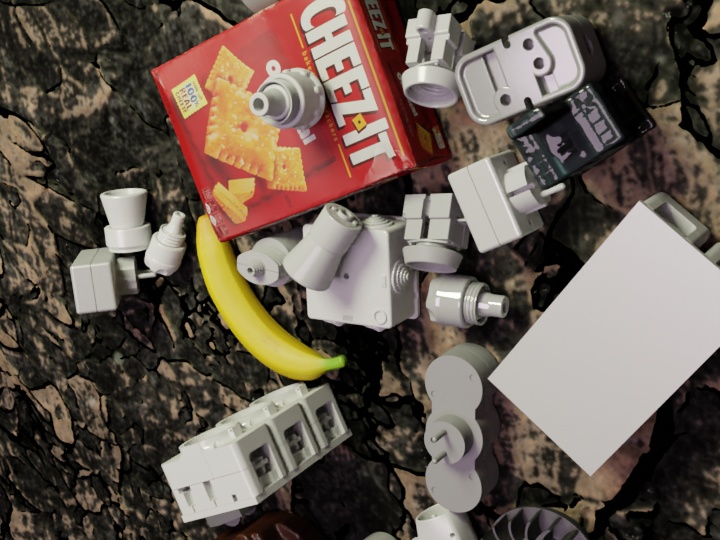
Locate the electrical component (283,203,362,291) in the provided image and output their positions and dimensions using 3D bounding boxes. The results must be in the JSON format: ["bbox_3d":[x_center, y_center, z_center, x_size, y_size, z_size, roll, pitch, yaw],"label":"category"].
[{"bbox_3d":[-0.028,-0.021,0.866,0.044,0.044,0.065,42,116,15],"label":"electrical component"}]

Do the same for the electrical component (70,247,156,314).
[{"bbox_3d":[-0.236,0.007,1.047,0.076,0.083,0.047,-7,102,-6],"label":"electrical component"}]

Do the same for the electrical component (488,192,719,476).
[{"bbox_3d":[0.197,0.046,0.795,0.105,0.060,0.186,44,121,14],"label":"electrical component"}]

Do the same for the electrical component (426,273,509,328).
[{"bbox_3d":[0.088,0.026,0.866,0.062,0.043,0.043,7,107,29],"label":"electrical component"}]

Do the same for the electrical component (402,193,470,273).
[{"bbox_3d":[0.060,-0.029,0.857,0.066,0.048,0.055,1,77,36],"label":"electrical component"}]

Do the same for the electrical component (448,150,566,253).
[{"bbox_3d":[0.120,-0.059,0.821,0.077,0.047,0.065,-23,90,34],"label":"electrical component"}]

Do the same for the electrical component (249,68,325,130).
[{"bbox_3d":[-0.059,-0.128,0.817,0.048,0.062,0.048,8,106,29],"label":"electrical component"}]

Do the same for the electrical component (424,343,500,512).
[{"bbox_3d":[0.078,0.136,0.885,0.052,0.074,0.138,7,107,30],"label":"electrical component"}]

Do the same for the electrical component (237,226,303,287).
[{"bbox_3d":[-0.071,-0.009,0.932,0.043,0.081,0.043,9,108,29],"label":"electrical component"}]

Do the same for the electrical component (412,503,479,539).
[{"bbox_3d":[0.069,0.248,0.939,0.079,0.043,0.077,-23,91,34],"label":"electrical component"}]

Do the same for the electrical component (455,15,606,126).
[{"bbox_3d":[0.126,-0.146,0.785,0.095,0.059,0.053,-19,93,34],"label":"electrical component"}]

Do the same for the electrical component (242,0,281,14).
[{"bbox_3d":[-0.071,-0.241,0.883,0.047,0.055,0.055,-23,91,38],"label":"electrical component"}]

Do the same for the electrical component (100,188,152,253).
[{"bbox_3d":[-0.225,-0.048,1.037,0.045,0.045,0.055,5,106,30],"label":"electrical component"}]

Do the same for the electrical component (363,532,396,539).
[{"bbox_3d":[0.009,0.262,0.964,0.040,0.078,0.040,1,93,23],"label":"electrical component"}]

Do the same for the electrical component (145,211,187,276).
[{"bbox_3d":[-0.181,-0.027,1.022,0.035,0.035,0.061,34,116,19],"label":"electrical component"}]

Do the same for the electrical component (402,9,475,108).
[{"bbox_3d":[0.058,-0.157,0.819,0.048,0.066,0.055,0,70,32],"label":"electrical component"}]

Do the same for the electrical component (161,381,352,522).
[{"bbox_3d":[-0.090,0.154,0.947,0.089,0.150,0.061,-22,92,34],"label":"electrical component"}]

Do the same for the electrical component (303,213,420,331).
[{"bbox_3d":[0.000,0.000,0.910,0.100,0.048,0.099,6,106,30],"label":"electrical component"}]
